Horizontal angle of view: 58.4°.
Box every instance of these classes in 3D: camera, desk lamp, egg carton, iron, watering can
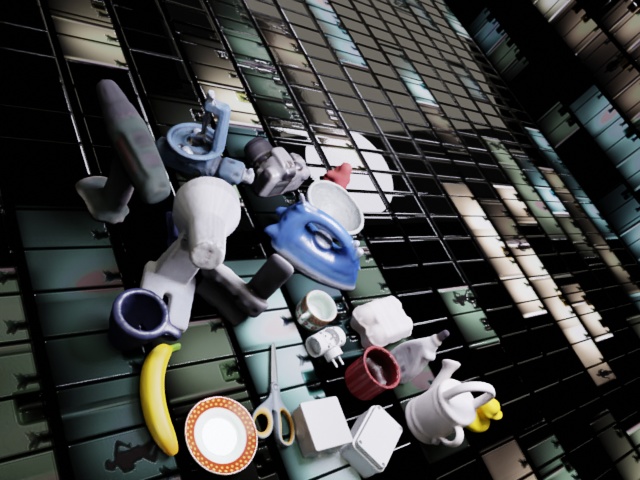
[{"bbox_3d":[-0.110,-0.190,1.391,0.144,0.100,0.136,-18,69,-49],"label":"camera"},{"bbox_3d":[-0.223,0.020,1.006,0.118,0.213,0.203,22,43,-25],"label":"desk lamp"},{"bbox_3d":[0.140,0.186,1.294,0.151,0.069,0.107,-11,63,-46],"label":"egg carton"},{"bbox_3d":[0.012,0.005,1.288,0.259,0.141,0.119,35,39,-11],"label":"iron"},{"bbox_3d":[0.270,0.331,1.177,0.101,0.193,0.172,4,53,-39],"label":"watering can"}]

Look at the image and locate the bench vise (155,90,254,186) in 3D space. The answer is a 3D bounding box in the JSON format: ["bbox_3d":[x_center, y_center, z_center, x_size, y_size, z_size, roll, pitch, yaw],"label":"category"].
[{"bbox_3d":[-0.221,-0.207,1.211,0.208,0.219,0.121,18,45,-29],"label":"bench vise"}]

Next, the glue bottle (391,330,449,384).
[{"bbox_3d":[0.216,0.240,1.229,0.037,0.173,0.078,15,46,-32],"label":"glue bottle"}]

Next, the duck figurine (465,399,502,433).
[{"bbox_3d":[0.363,0.385,1.298,0.105,0.086,0.077,33,39,-13],"label":"duck figurine"}]

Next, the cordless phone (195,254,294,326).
[{"bbox_3d":[-0.136,0.062,1.069,0.148,0.184,0.094,38,38,-7],"label":"cordless phone"}]

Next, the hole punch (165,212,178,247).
[{"bbox_3d":[-0.242,-0.031,1.135,0.109,0.091,0.101,13,48,-33],"label":"hole punch"}]

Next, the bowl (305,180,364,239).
[{"bbox_3d":[0.022,-0.062,1.412,0.168,0.074,0.167,24,42,-24],"label":"bowl"}]

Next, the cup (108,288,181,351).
[{"bbox_3d":[-0.291,0.144,0.928,0.118,0.094,0.091,32,40,-15],"label":"cup"}]

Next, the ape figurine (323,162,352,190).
[{"bbox_3d":[0.054,-0.171,1.526,0.078,0.092,0.076,21,44,-27],"label":"ape figurine"}]

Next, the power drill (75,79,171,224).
[{"bbox_3d":[-0.363,-0.138,1.030,0.076,0.208,0.229,-23,72,-50],"label":"power drill"}]
